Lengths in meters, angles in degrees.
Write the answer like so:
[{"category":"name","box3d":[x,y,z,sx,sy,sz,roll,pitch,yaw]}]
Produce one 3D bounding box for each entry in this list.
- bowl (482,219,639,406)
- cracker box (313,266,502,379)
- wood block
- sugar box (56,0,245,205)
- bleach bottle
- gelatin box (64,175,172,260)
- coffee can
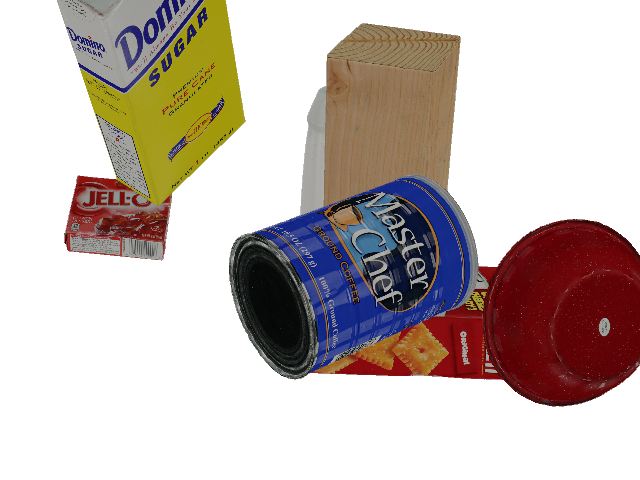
[{"category":"bowl","box3d":[0.218,0.065,0.878,0.162,0.162,0.055,0,8,-17]},{"category":"cracker box","box3d":[0.084,0.079,1.071,0.214,0.072,0.164,2,16,5]},{"category":"wood block","box3d":[0.059,-0.069,0.913,0.091,0.206,0.090,11,32,18]},{"category":"sugar box","box3d":[-0.097,-0.109,0.648,0.048,0.093,0.176,33,-25,19]},{"category":"bleach bottle","box3d":[0.029,-0.079,1.217,0.102,0.251,0.068,-13,31,-31]},{"category":"gelatin box","box3d":[-0.183,-0.022,0.972,0.089,0.073,0.030,6,-43,-6]},{"category":"coffee can","box3d":[0.023,0.023,0.736,0.140,0.103,0.103,-21,11,-30]}]
